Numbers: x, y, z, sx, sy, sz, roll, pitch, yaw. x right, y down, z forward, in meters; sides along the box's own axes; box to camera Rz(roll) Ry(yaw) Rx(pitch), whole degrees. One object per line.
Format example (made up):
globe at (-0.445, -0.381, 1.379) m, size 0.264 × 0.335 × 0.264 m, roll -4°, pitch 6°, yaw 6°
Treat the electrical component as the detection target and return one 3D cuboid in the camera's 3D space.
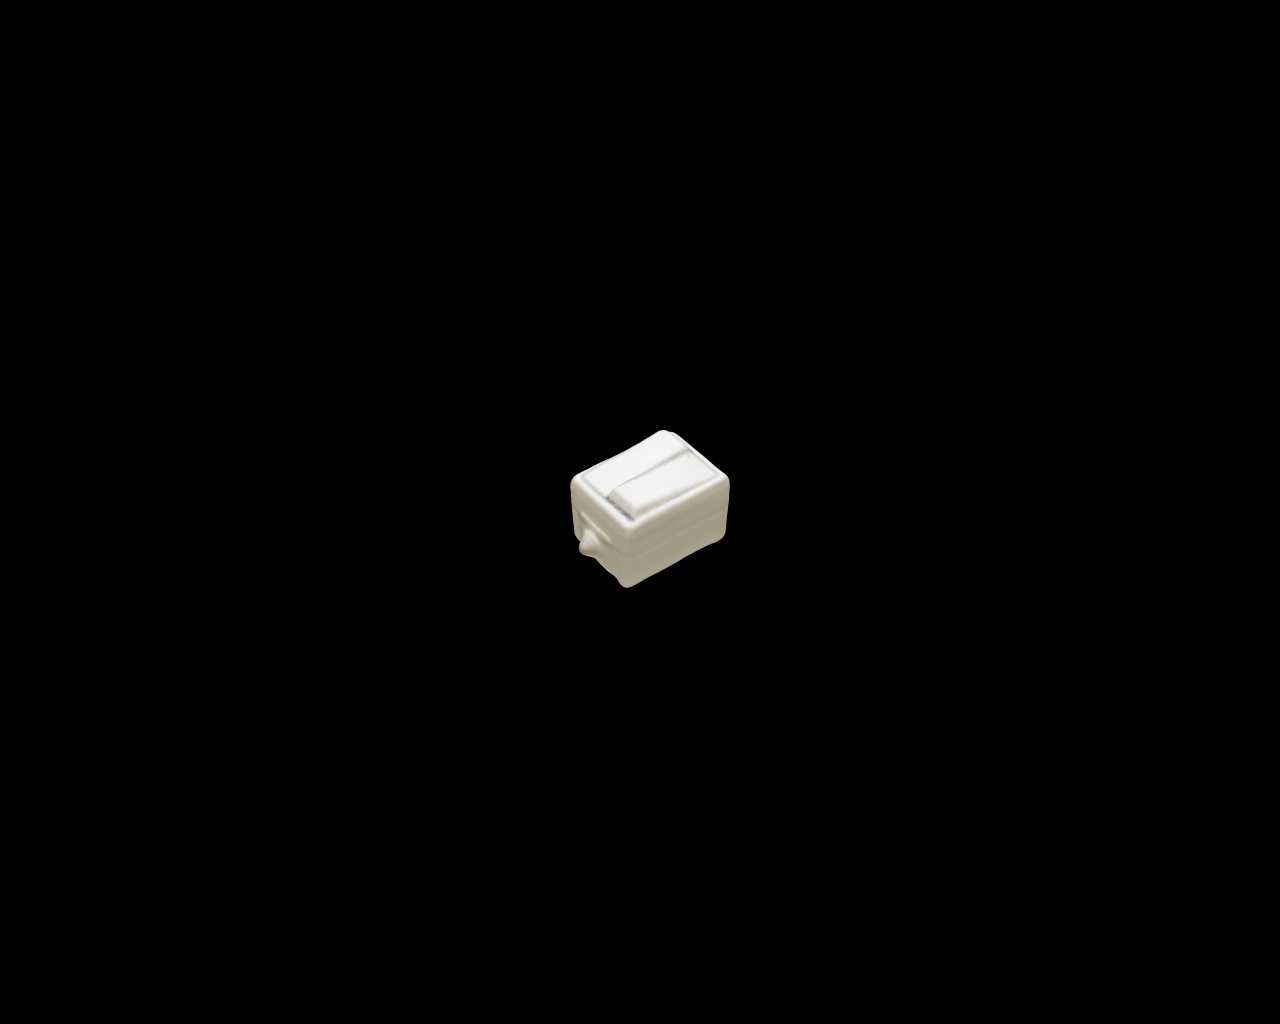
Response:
electrical component at (0.001, -0.003, 0.650) m, size 0.096 × 0.061 × 0.062 m, roll -27°, pitch 50°, yaw -25°
